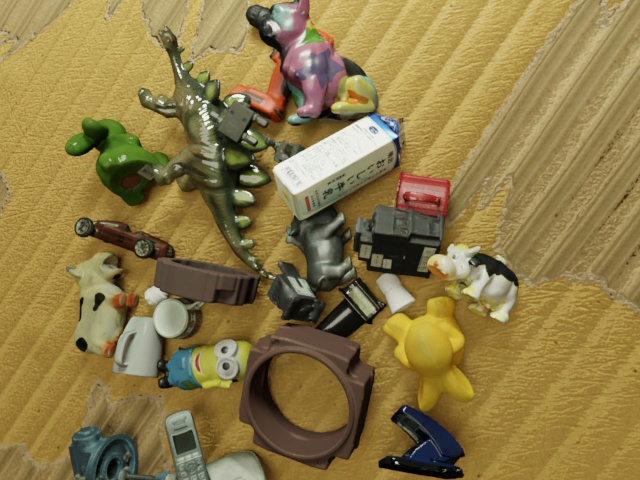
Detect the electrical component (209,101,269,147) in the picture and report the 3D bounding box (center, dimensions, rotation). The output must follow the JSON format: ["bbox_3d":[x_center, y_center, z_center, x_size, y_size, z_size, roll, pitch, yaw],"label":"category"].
[{"bbox_3d":[-0.134,-0.195,0.877,0.094,0.021,0.063,32,101,6],"label":"electrical component"}]

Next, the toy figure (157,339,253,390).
[{"bbox_3d":[-0.198,0.218,0.947,0.180,0.089,0.082,-17,91,21],"label":"toy figure"}]

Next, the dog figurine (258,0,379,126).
[{"bbox_3d":[-0.001,-0.309,0.900,0.192,0.108,0.219,-7,97,-10],"label":"dog figurine"}]

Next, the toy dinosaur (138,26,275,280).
[{"bbox_3d":[-0.193,-0.144,0.954,0.199,0.105,0.470,-11,100,21],"label":"toy dinosaur"}]

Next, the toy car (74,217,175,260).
[{"bbox_3d":[-0.367,-0.004,1.013,0.202,0.089,0.053,18,89,18],"label":"toy car"}]

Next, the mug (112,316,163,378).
[{"bbox_3d":[-0.334,0.192,0.977,0.081,0.109,0.107,-1,70,20],"label":"mug"}]

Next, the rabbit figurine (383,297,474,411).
[{"bbox_3d":[0.161,0.170,0.808,0.122,0.173,0.162,-14,76,9],"label":"rabbit figurine"}]

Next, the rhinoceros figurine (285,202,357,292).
[{"bbox_3d":[-0.002,-0.003,0.916,0.112,0.073,0.190,-19,68,8],"label":"rhinoceros figurine"}]

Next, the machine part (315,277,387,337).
[{"bbox_3d":[0.040,0.133,0.915,0.084,0.039,0.139,45,94,7],"label":"machine part"}]

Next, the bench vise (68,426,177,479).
[{"bbox_3d":[-0.351,0.440,0.945,0.241,0.129,0.223,-6,85,18],"label":"bench vise"}]

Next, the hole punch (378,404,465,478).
[{"bbox_3d":[0.156,0.312,0.820,0.116,0.142,0.092,13,61,3],"label":"hole punch"}]

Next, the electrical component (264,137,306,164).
[{"bbox_3d":[-0.044,-0.141,0.941,0.078,0.102,0.045,18,85,41],"label":"electrical component"}]

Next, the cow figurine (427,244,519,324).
[{"bbox_3d":[0.238,0.050,0.815,0.098,0.167,0.068,-58,30,-9],"label":"cow figurine"}]

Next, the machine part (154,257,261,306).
[{"bbox_3d":[-0.192,0.071,0.918,0.180,0.179,0.056,11,89,16],"label":"machine part"}]

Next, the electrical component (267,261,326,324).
[{"bbox_3d":[-0.048,0.087,0.918,0.119,0.075,0.047,48,117,47],"label":"electrical component"}]

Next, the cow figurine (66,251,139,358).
[{"bbox_3d":[-0.418,0.118,1.018,0.127,0.085,0.194,7,87,9],"label":"cow figurine"}]

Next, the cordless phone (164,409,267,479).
[{"bbox_3d":[-0.180,0.367,0.905,0.147,0.088,0.184,-15,74,-19],"label":"cordless phone"}]

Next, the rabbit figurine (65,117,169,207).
[{"bbox_3d":[-0.398,-0.166,1.021,0.121,0.159,0.170,-47,59,16],"label":"rabbit figurine"}]

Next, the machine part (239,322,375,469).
[{"bbox_3d":[-0.023,0.250,0.870,0.202,0.087,0.200,14,102,15],"label":"machine part"}]

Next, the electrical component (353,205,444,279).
[{"bbox_3d":[0.121,0.003,0.853,0.134,0.114,0.058,9,54,2],"label":"electrical component"}]
